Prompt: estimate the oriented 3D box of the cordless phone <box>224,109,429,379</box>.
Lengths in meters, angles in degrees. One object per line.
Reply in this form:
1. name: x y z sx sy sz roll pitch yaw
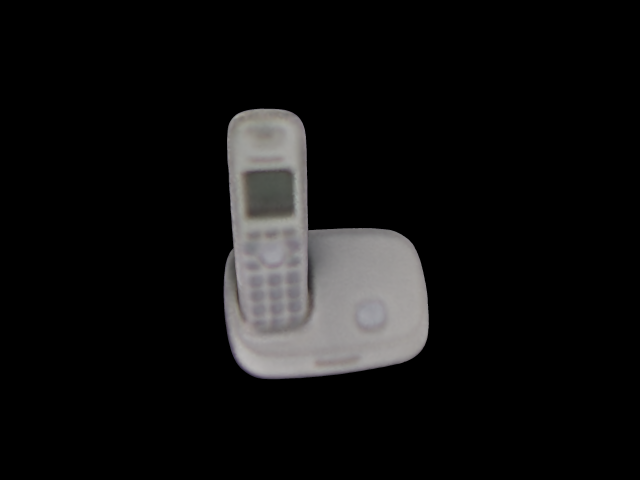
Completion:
1. cordless phone: 0.004 0.001 0.400 0.148 0.185 0.094 -5 28 -10
